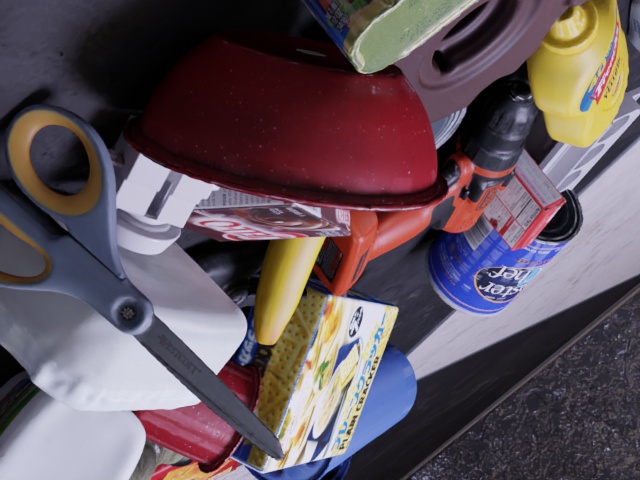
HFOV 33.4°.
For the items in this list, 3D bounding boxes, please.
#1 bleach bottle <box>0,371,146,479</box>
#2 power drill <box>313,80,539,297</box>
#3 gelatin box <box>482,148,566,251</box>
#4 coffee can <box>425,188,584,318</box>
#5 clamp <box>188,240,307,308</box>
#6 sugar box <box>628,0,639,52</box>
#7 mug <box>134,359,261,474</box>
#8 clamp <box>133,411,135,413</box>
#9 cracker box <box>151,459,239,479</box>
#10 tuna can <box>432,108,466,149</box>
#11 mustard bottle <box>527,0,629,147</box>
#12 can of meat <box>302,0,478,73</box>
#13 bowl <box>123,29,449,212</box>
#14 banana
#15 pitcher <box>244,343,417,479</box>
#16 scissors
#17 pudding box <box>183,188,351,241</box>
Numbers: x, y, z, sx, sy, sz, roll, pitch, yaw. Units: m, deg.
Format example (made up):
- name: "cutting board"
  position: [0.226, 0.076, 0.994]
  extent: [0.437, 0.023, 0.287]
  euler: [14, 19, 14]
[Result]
- name: "bleach bottle"
  position: [-0.182, 0.129, 0.657]
  extent: [0.102, 0.068, 0.251]
  euler: [-55, -164, -18]
- name: "power drill"
  position: [0.082, -0.039, 0.856]
  extent: [0.187, 0.057, 0.185]
  euler: [-26, 157, -25]
- name: "gelatin box"
  position: [0.169, -0.045, 0.949]
  extent: [0.030, 0.089, 0.073]
  euler: [-27, 161, -27]
- name: "coffee can"
  position: [0.180, -0.001, 1.064]
  extent: [0.102, 0.103, 0.140]
  euler: [-23, 158, -36]
- name: "clamp"
  position: [-0.063, 0.021, 0.776]
  extent: [0.171, 0.039, 0.120]
  euler: [-19, 140, -39]
- name: "sugar box"
  position: [0.339, -0.223, 0.880]
  extent: [0.176, 0.048, 0.093]
  euler: [-34, 163, 5]
- name: "mug"
  position: [-0.102, 0.113, 0.830]
  extent: [0.093, 0.081, 0.117]
  euler: [-45, -155, 39]
- name: "clamp"
  position: [-0.157, 0.135, 0.744]
  extent: [0.164, 0.036, 0.210]
  euler: [-59, -164, -17]
- name: "cracker box"
  position: [-0.169, 0.222, 1.045]
  extent: [0.213, 0.072, 0.164]
  euler: [-25, 160, -29]
- name: "tuna can"
  position: [0.057, -0.079, 0.740]
  extent: [0.086, 0.034, 0.086]
  euler: [-32, 163, -12]
- name: "mustard bottle"
  position: [0.185, -0.134, 0.770]
  extent: [0.096, 0.058, 0.191]
  euler: [-69, 159, -1]
- name: "can of meat"
  position: [0.030, -0.134, 0.462]
  extent: [0.102, 0.084, 0.057]
  euler: [-38, 163, 6]
- name: "bowl"
  position: [-0.011, -0.065, 0.515]
  extent: [0.161, 0.162, 0.055]
  euler: [-12, 119, -53]
- name: "banana"
  position: [-0.003, -0.014, 0.718]
  extent: [0.037, 0.069, 0.198]
  euler: [19, 128, -17]
- name: "pitcher"
  position: [0.013, 0.197, 1.217]
  extent: [0.149, 0.145, 0.242]
  euler: [-46, 163, 26]
- name: "scissors"
  position: [-0.084, 0.012, 0.487]
  extent: [0.096, 0.202, 0.016]
  euler: [-62, 179, 5]
- name: "pudding box"
  position: [-0.039, -0.025, 0.627]
  extent: [0.090, 0.039, 0.113]
  euler: [-4, 169, 18]
